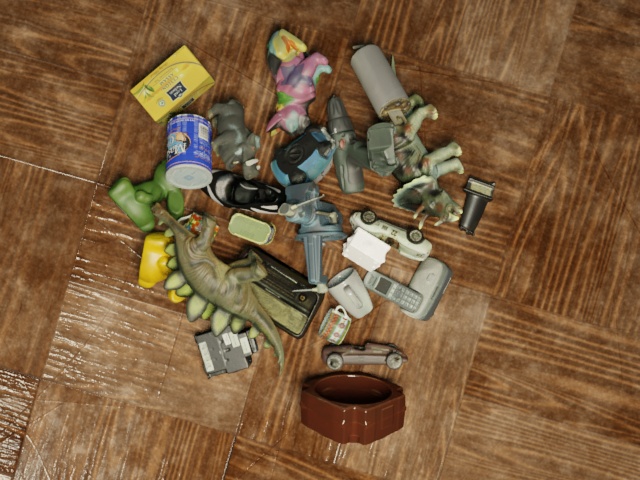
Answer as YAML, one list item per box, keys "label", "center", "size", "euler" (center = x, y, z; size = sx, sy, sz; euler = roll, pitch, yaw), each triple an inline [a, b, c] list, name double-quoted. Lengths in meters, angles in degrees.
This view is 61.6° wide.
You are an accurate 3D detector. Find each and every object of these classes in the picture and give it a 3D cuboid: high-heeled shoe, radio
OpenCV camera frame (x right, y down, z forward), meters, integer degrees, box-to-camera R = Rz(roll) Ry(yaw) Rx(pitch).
- label: "high-heeled shoe"
  center: [-0.192, -0.114, 1.234]
  size: [0.249, 0.145, 0.086]
  euler: [15, 90, -1]
- label: "radio"
  center: [-0.106, 0.118, 1.269]
  size: [0.230, 0.073, 0.131]
  euler: [32, 91, 0]

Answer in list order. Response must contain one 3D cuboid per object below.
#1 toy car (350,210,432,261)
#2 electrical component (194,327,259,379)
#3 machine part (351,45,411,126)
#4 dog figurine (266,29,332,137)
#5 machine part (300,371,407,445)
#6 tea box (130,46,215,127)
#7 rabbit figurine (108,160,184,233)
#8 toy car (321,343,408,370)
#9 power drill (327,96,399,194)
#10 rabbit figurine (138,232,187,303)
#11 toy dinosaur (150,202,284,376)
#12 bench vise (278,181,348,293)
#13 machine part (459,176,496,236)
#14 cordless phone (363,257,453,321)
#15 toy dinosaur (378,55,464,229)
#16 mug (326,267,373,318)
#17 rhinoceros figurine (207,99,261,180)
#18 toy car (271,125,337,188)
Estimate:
- label: "toy car"
  center: [0.162, -0.010, 1.249]
  size: [0.202, 0.073, 0.056]
  euler: [22, 70, 9]
- label: "electrical component"
  center: [-0.218, 0.257, 1.280]
  size: [0.134, 0.058, 0.114]
  euler: [-15, 92, 1]
- label: "machine part"
  center: [0.134, -0.348, 1.194]
  size: [0.079, 0.079, 0.243]
  euler: [-23, 64, 1]
- label: "dog figurine"
  center: [-0.079, -0.349, 1.253]
  size: [0.191, 0.108, 0.219]
  euler: [33, 93, 0]
- label: "machine part"
  center: [0.072, 0.367, 1.188]
  size: [0.202, 0.201, 0.087]
  euler: [10, 100, 45]
- label: "tea box"
  center: [-0.347, -0.363, 1.274]
  size: [0.169, 0.068, 0.098]
  euler: [-41, 89, 0]
- label: "rabbit figurine"
  center: [-0.383, -0.111, 1.256]
  size: [0.170, 0.121, 0.159]
  euler: [-44, 93, -14]
- label: "toy car"
  center: [0.103, 0.267, 1.258]
  size: [0.202, 0.089, 0.053]
  euler: [-1, 94, 2]
- label: "power drill"
  center: [0.084, -0.217, 1.204]
  size: [0.086, 0.207, 0.231]
  euler: [-13, 102, -31]
- label: "rabbit figurine"
  center: [-0.330, 0.065, 1.256]
  size: [0.173, 0.122, 0.162]
  euler: [7, 83, -18]
- label: "toy dinosaur"
  center: [-0.211, 0.101, 1.187]
  size: [0.471, 0.105, 0.198]
  euler: [45, 94, -5]
- label: "bench vise"
  center: [-0.012, -0.003, 1.192]
  size: [0.129, 0.223, 0.240]
  euler: [-5, 83, 18]
- label: "machine part"
  center: [0.367, -0.079, 1.279]
  size: [0.084, 0.039, 0.138]
  euler: [16, 89, -8]
- label: "cordless phone"
  center: [0.206, 0.093, 1.268]
  size: [0.184, 0.088, 0.146]
  euler: [27, 91, 20]
- label: "toy dinosaur"
  center: [0.203, -0.210, 1.245]
  size: [0.192, 0.131, 0.405]
  euler: [-32, 82, 2]
- label: "mug"
  center: [0.080, 0.130, 1.254]
  size: [0.081, 0.110, 0.107]
  euler: [-38, 104, -5]
- label: "rhinoceros figurine"
  center: [-0.191, -0.225, 1.222]
  size: [0.112, 0.073, 0.190]
  euler: [-15, 77, -6]
- label: "toy car"
  center: [-0.027, -0.183, 1.251]
  size: [0.161, 0.102, 0.109]
  euler: [-40, 57, 8]
